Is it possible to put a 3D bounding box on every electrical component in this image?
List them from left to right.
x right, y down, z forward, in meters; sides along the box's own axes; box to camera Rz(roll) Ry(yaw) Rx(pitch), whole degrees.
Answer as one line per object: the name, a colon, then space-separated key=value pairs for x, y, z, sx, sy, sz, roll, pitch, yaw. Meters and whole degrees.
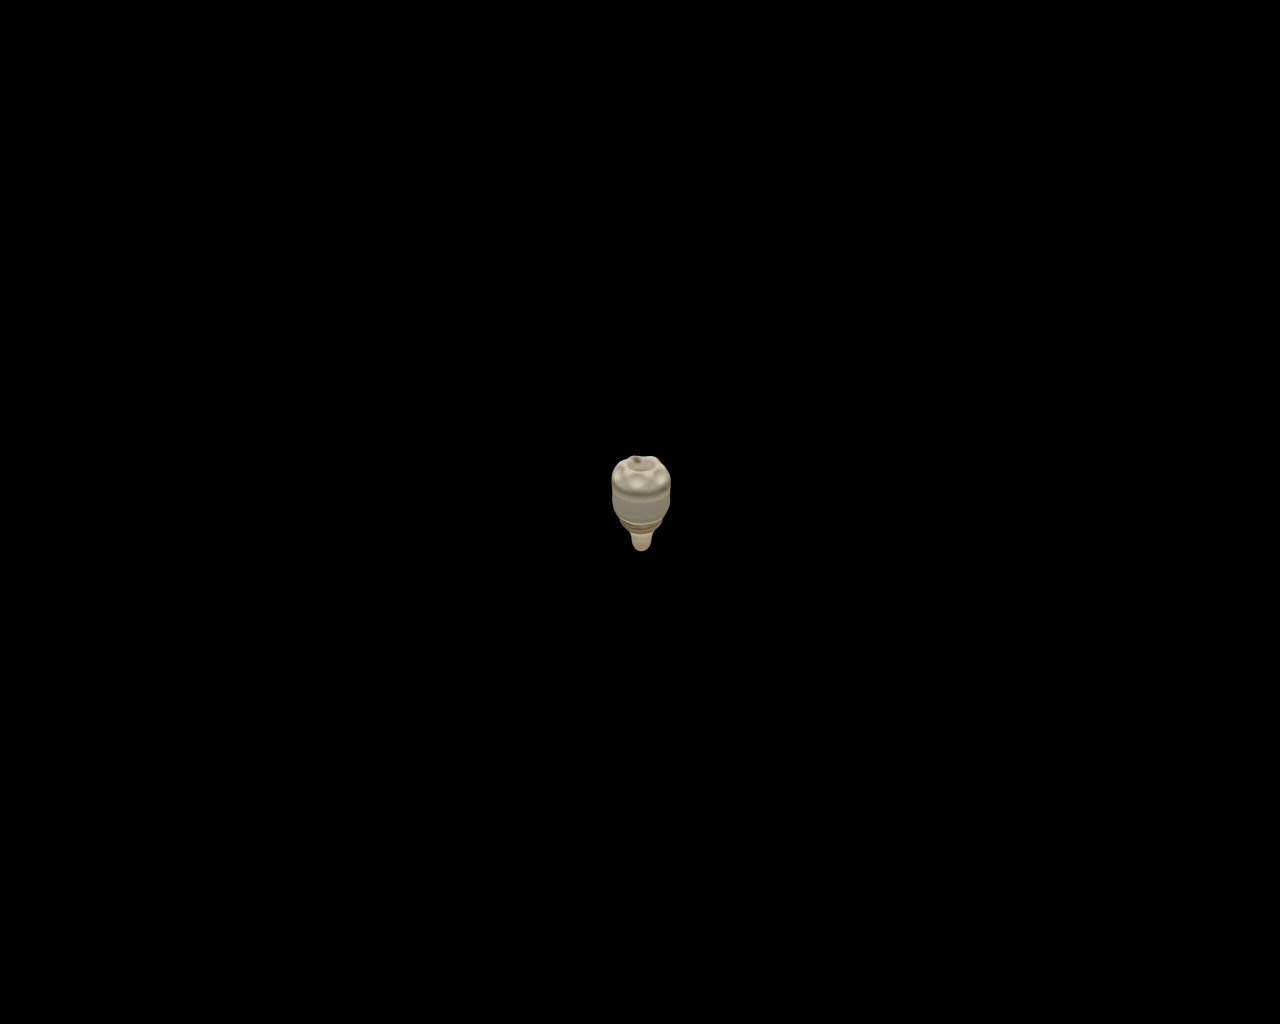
electrical component: x=0.001 y=-0.003 z=0.650 sx=0.035 sy=0.061 sz=0.035 roll=0 pitch=31 yaw=0
